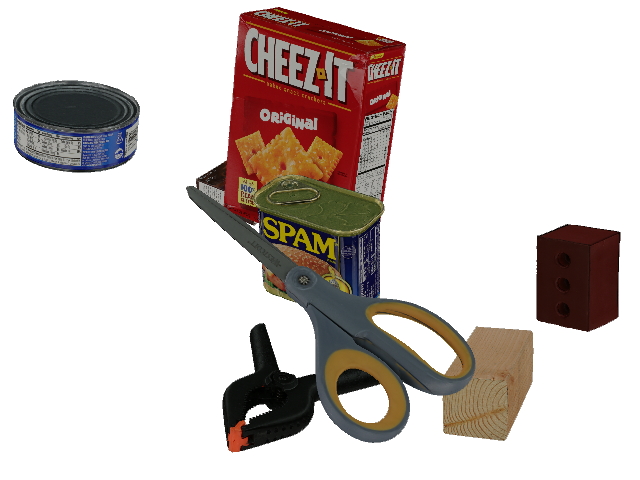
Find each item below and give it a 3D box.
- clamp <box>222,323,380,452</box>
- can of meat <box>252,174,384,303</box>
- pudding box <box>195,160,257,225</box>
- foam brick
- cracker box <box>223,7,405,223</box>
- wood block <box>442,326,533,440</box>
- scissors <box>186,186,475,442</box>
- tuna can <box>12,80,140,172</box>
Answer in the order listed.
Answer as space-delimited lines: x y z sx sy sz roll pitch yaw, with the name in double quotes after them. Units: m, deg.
-0.030 0.157 1.110 0.165 0.036 0.209 12 26 15 "clamp"
-0.001 0.005 0.838 0.102 0.084 0.057 18 38 29 "can of meat"
-0.082 -0.069 1.299 0.090 0.039 0.113 21 40 29 "pudding box"
0.217 0.031 0.900 0.053 0.078 0.051 11 21 42 "foam brick"
-0.013 -0.110 1.076 0.164 0.214 0.071 23 29 31 "cracker box"
0.246 0.202 1.543 0.091 0.090 0.205 3 16 20 "wood block"
-0.013 0.042 0.596 0.202 0.096 0.016 26 -35 13 "scissors"
-0.169 -0.080 0.741 0.086 0.034 0.086 7 29 -4 "tuna can"
